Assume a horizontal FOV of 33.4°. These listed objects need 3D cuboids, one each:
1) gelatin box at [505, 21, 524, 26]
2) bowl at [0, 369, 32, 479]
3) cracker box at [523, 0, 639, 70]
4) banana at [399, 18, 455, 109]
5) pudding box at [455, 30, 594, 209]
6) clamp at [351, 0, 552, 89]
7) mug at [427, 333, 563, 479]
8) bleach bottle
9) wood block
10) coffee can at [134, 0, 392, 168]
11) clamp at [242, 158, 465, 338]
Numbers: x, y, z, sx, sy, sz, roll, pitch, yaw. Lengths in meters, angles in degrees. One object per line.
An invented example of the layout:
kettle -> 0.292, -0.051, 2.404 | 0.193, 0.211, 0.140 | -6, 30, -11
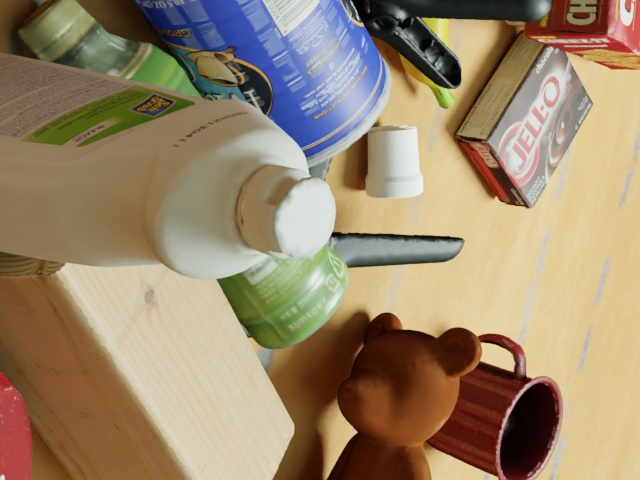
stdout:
gelatin box -> 0.147, -0.217, 0.801 | 0.073, 0.030, 0.089 | 27, 79, -47
bowl -> -0.169, 0.110, 0.477 | 0.162, 0.055, 0.162 | 4, 89, -88
cracker box -> 0.230, -0.222, 0.817 | 0.213, 0.072, 0.164 | -3, 98, -59
banana -> 0.087, -0.195, 0.742 | 0.069, 0.037, 0.198 | 7, 97, -60
pudding box -> 0.164, -0.096, 0.847 | 0.090, 0.039, 0.113 | 47, 67, -42
clamp -> 0.051, -0.149, 0.650 | 0.171, 0.120, 0.039 | 18, 62, -27
mug -> 0.136, 0.131, 0.854 | 0.093, 0.082, 0.117 | -15, 113, -44
bleach bottle -> -0.099, -0.027, 0.432 | 0.102, 0.251, 0.068 | -37, 126, -33
wood block -> -0.100, 0.063, 0.561 | 0.090, 0.090, 0.206 | -63, 140, -42
coffee can -> -0.034, -0.121, 0.584 | 0.102, 0.103, 0.140 | -53, 133, -22
clamp -> -0.004, 0.001, 0.676 | 0.209, 0.036, 0.164 | -46, 112, -19
